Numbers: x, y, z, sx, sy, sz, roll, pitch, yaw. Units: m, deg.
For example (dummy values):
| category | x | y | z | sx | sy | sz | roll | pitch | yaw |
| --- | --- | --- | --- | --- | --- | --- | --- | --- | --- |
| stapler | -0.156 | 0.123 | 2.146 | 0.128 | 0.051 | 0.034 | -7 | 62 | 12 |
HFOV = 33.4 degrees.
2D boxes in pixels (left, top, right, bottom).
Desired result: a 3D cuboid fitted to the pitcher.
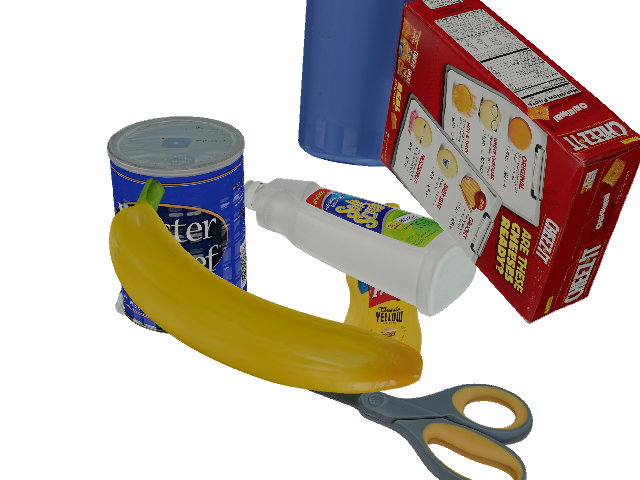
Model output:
| category | x | y | z | sx | sy | sz | roll | pitch | yaw |
| --- | --- | --- | --- | --- | --- | --- | --- | --- | --- |
| pitcher | 0.052 | -0.192 | 0.966 | 0.145 | 0.243 | 0.149 | 8 | 14 | 6 |

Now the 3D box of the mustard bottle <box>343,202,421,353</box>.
| category | x | y | z | sx | sy | sz | roll | pitch | yaw |
| --- | --- | --- | --- | --- | --- | --- | --- | --- | --- |
| mustard bottle | 0.077 | 0.050 | 1.266 | 0.096 | 0.192 | 0.058 | 0 | 14 | -13 |

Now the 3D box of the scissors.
| category | x | y | z | sx | sy | sz | roll | pitch | yaw |
| --- | --- | --- | --- | --- | --- | --- | --- | --- | --- |
| scissors | 0.053 | 0.102 | 0.705 | 0.202 | 0.016 | 0.096 | 29 | 44 | 25 |

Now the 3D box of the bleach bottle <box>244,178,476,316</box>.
| category | x | y | z | sx | sy | sz | roll | pitch | yaw |
| --- | --- | --- | --- | --- | --- | --- | --- | --- | --- |
| bleach bottle | 0.024 | -0.008 | 1.045 | 0.251 | 0.068 | 0.102 | 20 | 29 | 28 |

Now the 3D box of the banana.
| category | x | y | z | sx | sy | sz | roll | pitch | yaw |
| --- | --- | --- | --- | --- | --- | --- | --- | --- | --- |
| banana | -0.044 | 0.028 | 0.531 | 0.198 | 0.069 | 0.037 | 34 | -27 | 27 |

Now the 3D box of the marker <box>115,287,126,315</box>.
| category | x | y | z | sx | sy | sz | roll | pitch | yaw |
| --- | --- | --- | --- | --- | --- | --- | --- | --- | --- |
| marker | -0.184 | 0.028 | 1.073 | 0.020 | 0.020 | 0.121 | 0 | 39 | 5 |

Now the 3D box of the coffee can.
| category | x | y | z | sx | sy | sz | roll | pitch | yaw |
| --- | --- | --- | --- | --- | --- | --- | --- | --- | --- |
| coffee can | -0.109 | -0.013 | 0.832 | 0.103 | 0.140 | 0.103 | 0 | 28 | 0 |

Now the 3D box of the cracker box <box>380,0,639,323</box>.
| category | x | y | z | sx | sy | sz | roll | pitch | yaw |
| --- | --- | --- | --- | --- | --- | --- | --- | --- | --- |
| cracker box | 0.139 | -0.070 | 0.829 | 0.072 | 0.164 | 0.214 | -21 | 51 | -25 |
